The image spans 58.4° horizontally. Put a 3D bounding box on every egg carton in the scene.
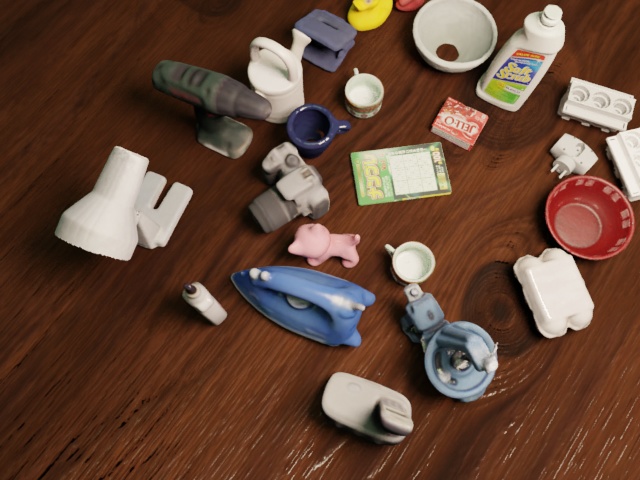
[{"bbox_3d":[0.408,0.091,1.003,0.107,0.069,0.150,-17,74,-6],"label":"egg carton"}]

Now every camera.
[{"bbox_3d":[-0.070,-0.088,1.035,0.137,0.101,0.143,-35,76,-10],"label":"camera"}]

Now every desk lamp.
[{"bbox_3d":[-0.325,-0.054,0.963,0.118,0.213,0.203,22,74,6],"label":"desk lamp"}]

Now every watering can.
[{"bbox_3d":[-0.080,-0.311,1.054,0.101,0.194,0.173,11,73,3],"label":"watering can"}]

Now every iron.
[{"bbox_3d":[-0.039,0.089,0.961,0.258,0.141,0.119,18,74,5],"label":"iron"}]

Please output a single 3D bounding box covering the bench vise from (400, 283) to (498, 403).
[{"bbox_3d":[0.196,0.163,0.900,0.207,0.220,0.121,38,77,10],"label":"bench vise"}]

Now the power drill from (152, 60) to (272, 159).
[{"bbox_3d":[-0.180,-0.230,1.021,0.229,0.208,0.076,25,74,7],"label":"power drill"}]

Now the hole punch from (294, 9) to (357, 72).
[{"bbox_3d":[0.010,-0.411,1.139,0.108,0.091,0.101,30,75,8],"label":"hole punch"}]

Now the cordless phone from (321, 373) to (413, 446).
[{"bbox_3d":[0.075,0.261,0.887,0.147,0.185,0.094,17,74,5],"label":"cordless phone"}]

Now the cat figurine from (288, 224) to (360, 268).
[{"bbox_3d":[0.009,0.004,1.000,0.128,0.118,0.067,-1,73,-1],"label":"cat figurine"}]

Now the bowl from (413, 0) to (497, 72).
[{"bbox_3d":[0.263,-0.398,1.147,0.167,0.075,0.167,0,73,-1],"label":"bowl"}]

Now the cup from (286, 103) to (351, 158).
[{"bbox_3d":[-0.002,-0.195,1.072,0.118,0.095,0.091,-5,73,-2],"label":"cup"}]

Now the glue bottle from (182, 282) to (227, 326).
[{"bbox_3d":[-0.198,0.095,0.940,0.078,0.173,0.037,40,77,11],"label":"glue bottle"}]

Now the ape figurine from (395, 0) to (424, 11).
[{"bbox_3d":[0.182,-0.519,1.173,0.076,0.092,0.078,24,74,7],"label":"ape figurine"}]

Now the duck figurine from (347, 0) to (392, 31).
[{"bbox_3d":[0.104,-0.489,1.166,0.105,0.086,0.077,-38,77,-11],"label":"duck figurine"}]
